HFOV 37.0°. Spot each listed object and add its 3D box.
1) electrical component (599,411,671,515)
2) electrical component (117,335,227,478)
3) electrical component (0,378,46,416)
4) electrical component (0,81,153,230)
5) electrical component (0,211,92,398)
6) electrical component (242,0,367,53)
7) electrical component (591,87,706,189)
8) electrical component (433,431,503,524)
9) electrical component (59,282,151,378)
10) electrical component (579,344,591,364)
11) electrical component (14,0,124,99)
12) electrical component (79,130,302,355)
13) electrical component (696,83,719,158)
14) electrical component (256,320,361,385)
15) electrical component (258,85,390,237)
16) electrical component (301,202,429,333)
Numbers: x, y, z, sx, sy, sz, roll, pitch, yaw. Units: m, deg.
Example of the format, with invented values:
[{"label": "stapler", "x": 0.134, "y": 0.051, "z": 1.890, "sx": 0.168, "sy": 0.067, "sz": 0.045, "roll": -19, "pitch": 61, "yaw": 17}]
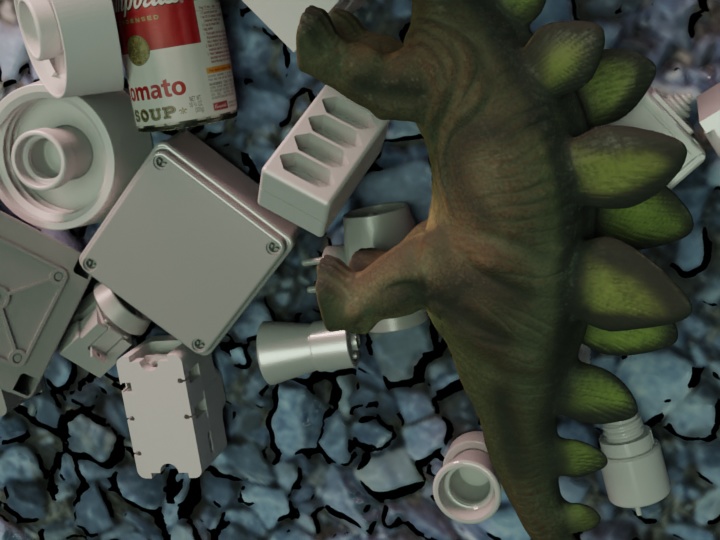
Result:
[{"label": "electrical component", "x": 0.172, "y": 0.115, "z": 0.688, "sx": 0.040, "sy": 0.040, "sz": 0.078, "roll": -13, "pitch": 101, "yaw": 19}, {"label": "electrical component", "x": -0.130, "y": 0.094, "z": 0.761, "sx": 0.050, "sy": 0.056, "sz": 0.089, "roll": -4, "pitch": 104, "yaw": 17}, {"label": "electrical component", "x": -0.304, "y": 0.034, "z": 0.792, "sx": 0.089, "sy": 0.062, "sz": 0.150, "roll": -9, "pitch": 102, "yaw": 18}, {"label": "electrical component", "x": -0.204, "y": -0.079, "z": 0.733, "sx": 0.108, "sy": 0.060, "sz": 0.108, "roll": 4, "pitch": 106, "yaw": 15}, {"label": "electrical component", "x": -0.254, "y": 0.017, "z": 0.730, "sx": 0.109, "sy": 0.056, "sz": 0.108, "roll": 31, "pitch": 77, "yaw": -31}, {"label": "electrical component", "x": -0.055, "y": -0.218, "z": 0.652, "sx": 0.150, "sy": 0.062, "sz": 0.089, "roll": 45, "pitch": 111, "yaw": 1}, {"label": "electrical component", "x": 0.157, "y": -0.070, "z": 0.632, "sx": 0.061, "sy": 0.061, "sz": 0.096, "roll": 46, "pitch": 112, "yaw": 0}, {"label": "electrical component", "x": 0.075, "y": 0.136, "z": 0.714, "sx": 0.045, "sy": 0.055, "sz": 0.045, "roll": 4, "pitch": 106, "yaw": 15}, {"label": "electrical component", "x": -0.181, "y": 0.037, "z": 0.762, "sx": 0.055, "sy": 0.066, "sz": 0.048, "roll": -41, "pitch": 126, "yaw": 14}, {"label": "electrical component", "x": 0.112, "y": 0.015, "z": 0.674, "sx": 0.100, "sy": 0.048, "sz": 0.099, "roll": 32, "pitch": 110, "yaw": 5}, {"label": "electrical component", "x": -0.178, "y": -0.158, "z": 0.676, "sx": 0.099, "sy": 0.064, "sz": 0.099, "roll": 40, "pitch": 140, "yaw": 44}, {"label": "electrical component", "x": -0.112, "y": -0.018, "z": 0.720, "sx": 0.109, "sy": 0.056, "sz": 0.108, "roll": 37, "pitch": 111, "yaw": -5}, {"label": "electrical component", "x": 0.231, "y": -0.082, "z": 0.559, "sx": 0.089, "sy": 0.150, "sz": 0.061, "roll": -32, "pitch": 93, "yaw": 21}, {"label": "electrical component", "x": -0.033, "y": 0.052, "z": 0.731, "sx": 0.065, "sy": 0.044, "sz": 0.044, "roll": -8, "pitch": 102, "yaw": 13}, {"label": "electrical component", "x": -0.025, "y": -0.059, "z": 0.686, "sx": 0.047, "sy": 0.083, "sz": 0.075, "roll": 28, "pitch": 149, "yaw": 7}, {"label": "electrical component", "x": 0.000, "y": 0.000, "z": 0.705, "sx": 0.079, "sy": 0.043, "sz": 0.077, "roll": -7, "pitch": 103, "yaw": 19}]
